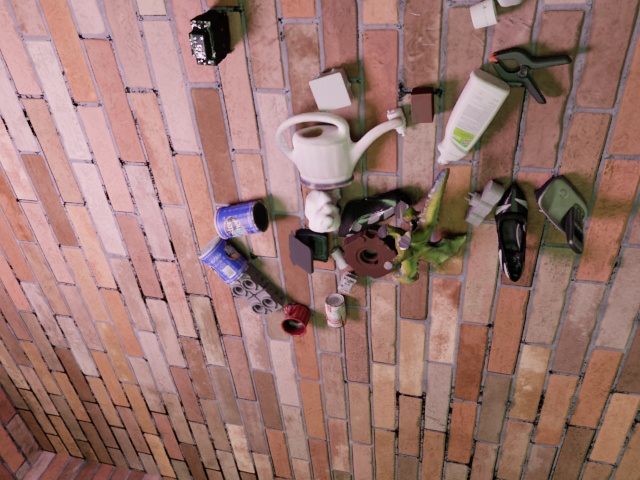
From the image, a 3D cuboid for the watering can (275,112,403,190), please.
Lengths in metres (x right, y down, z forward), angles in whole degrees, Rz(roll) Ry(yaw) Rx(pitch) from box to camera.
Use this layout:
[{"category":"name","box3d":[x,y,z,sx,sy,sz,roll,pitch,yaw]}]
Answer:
[{"category":"watering can","box3d":[0.050,-0.237,1.377,0.348,0.106,0.219,4,130,16]}]

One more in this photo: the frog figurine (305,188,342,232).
[{"category":"frog figurine","box3d":[0.005,-0.074,1.480,0.123,0.163,0.134,26,129,0]}]

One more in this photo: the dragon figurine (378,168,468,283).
[{"category":"dragon figurine","box3d":[0.311,-0.014,1.452,0.242,0.125,0.403,13,127,-34]}]
